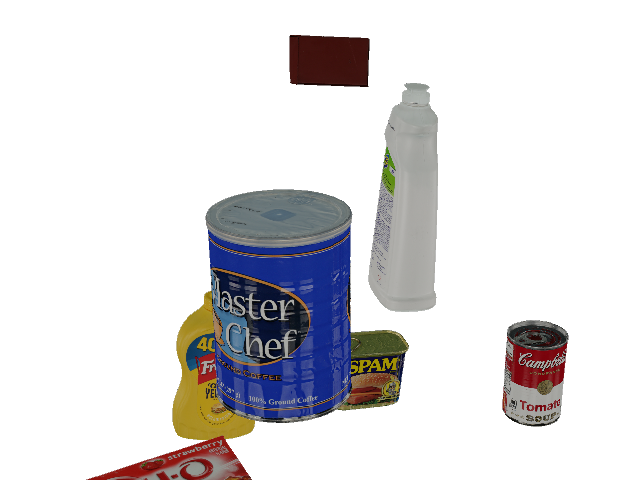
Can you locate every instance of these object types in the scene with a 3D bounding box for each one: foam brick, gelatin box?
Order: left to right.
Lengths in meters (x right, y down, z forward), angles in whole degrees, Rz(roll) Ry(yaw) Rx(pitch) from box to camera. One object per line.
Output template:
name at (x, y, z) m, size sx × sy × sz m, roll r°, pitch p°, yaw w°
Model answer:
gelatin box at (-0.079, 0.146, 0.574) m, size 0.089 × 0.030 × 0.073 m, roll -14°, pitch 27°, yaw -21°
foam brick at (0.009, -0.189, 1.122) m, size 0.078 × 0.051 × 0.053 m, roll 0°, pitch 11°, yaw -10°

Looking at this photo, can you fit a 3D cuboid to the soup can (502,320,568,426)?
soup can at (0.243, 0.151, 1.215) m, size 0.068 × 0.102 × 0.068 m, roll 0°, pitch 22°, yaw 0°

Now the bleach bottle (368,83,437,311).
bleach bottle at (0.101, -0.052, 1.220) m, size 0.068 × 0.251 × 0.103 m, roll -3°, pitch 23°, yaw -15°

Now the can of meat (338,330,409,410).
can of meat at (0.057, 0.167, 1.373) m, size 0.102 × 0.084 × 0.057 m, roll -2°, pitch 25°, yaw -18°

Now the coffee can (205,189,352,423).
coffee can at (-0.028, 0.045, 0.771) m, size 0.103 × 0.140 × 0.103 m, roll -1°, pitch 21°, yaw 0°

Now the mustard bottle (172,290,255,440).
mustard bottle at (-0.118, 0.134, 1.232) m, size 0.096 × 0.192 × 0.058 m, roll 0°, pitch 18°, yaw -15°
